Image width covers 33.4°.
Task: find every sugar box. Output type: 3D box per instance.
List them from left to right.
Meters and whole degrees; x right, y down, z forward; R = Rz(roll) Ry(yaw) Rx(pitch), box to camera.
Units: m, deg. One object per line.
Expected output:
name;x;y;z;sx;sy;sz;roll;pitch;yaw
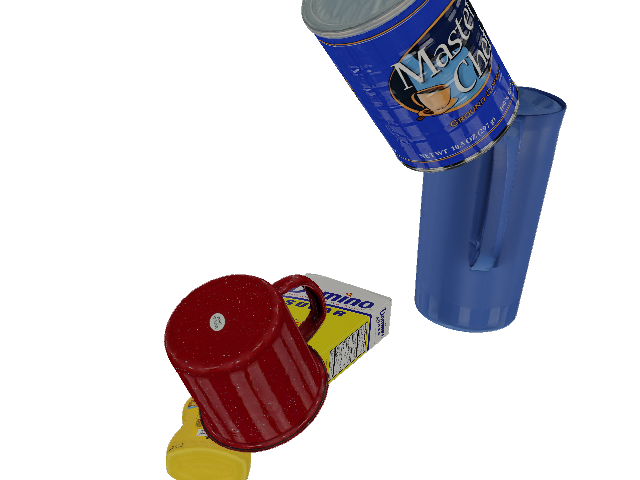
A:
sugar box;-0.019;0.085;0.926;0.093;0.048;0.175;17;30;26

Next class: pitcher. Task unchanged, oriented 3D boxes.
pitcher;0.161;-0.031;1.067;0.148;0.243;0.145;-16;30;-42

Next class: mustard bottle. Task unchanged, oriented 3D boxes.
mustard bottle;-0.123;0.223;1.297;0.096;0.058;0.191;3;23;4

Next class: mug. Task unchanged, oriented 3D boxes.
mug;-0.042;0.069;0.697;0.117;0.081;0.093;-41;46;-18

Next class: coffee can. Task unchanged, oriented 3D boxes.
coffee can;0.065;-0.131;0.745;0.103;0.102;0.140;0;-38;38
